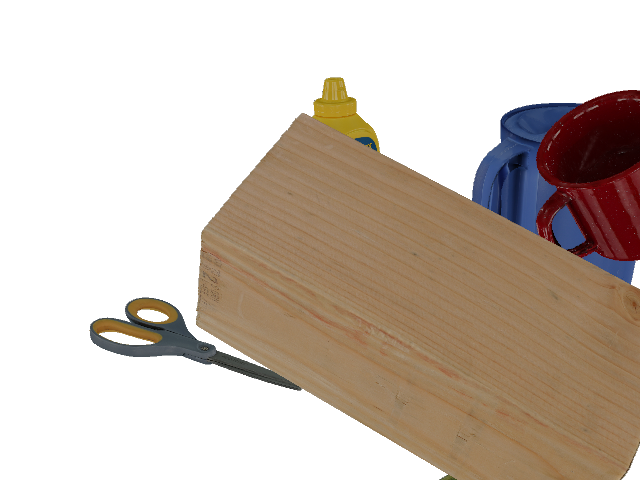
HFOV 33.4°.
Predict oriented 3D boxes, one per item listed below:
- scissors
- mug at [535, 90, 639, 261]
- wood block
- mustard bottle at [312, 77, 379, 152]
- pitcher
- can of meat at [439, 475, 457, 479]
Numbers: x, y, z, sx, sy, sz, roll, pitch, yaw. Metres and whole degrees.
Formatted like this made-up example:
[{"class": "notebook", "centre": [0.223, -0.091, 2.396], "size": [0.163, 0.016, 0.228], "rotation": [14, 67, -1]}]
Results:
[{"class": "scissors", "centre": [-0.109, 0.091, 0.977], "size": [0.202, 0.016, 0.096], "rotation": [10, 28, 4]}, {"class": "mug", "centre": [0.195, -0.032, 0.717], "size": [0.117, 0.081, 0.093], "rotation": [-42, 33, -8]}, {"class": "wood block", "centre": [0.052, 0.039, 0.508], "size": [0.206, 0.090, 0.090], "rotation": [29, -34, 12]}, {"class": "mustard bottle", "centre": [0.017, -0.062, 1.035], "size": [0.096, 0.192, 0.058], "rotation": [-17, 23, -37]}, {"class": "pitcher", "centre": [0.208, 0.009, 0.939], "size": [0.149, 0.243, 0.145], "rotation": [5, 23, 11]}, {"class": "can of meat", "centre": [0.132, 0.239, 0.889], "size": [0.101, 0.084, 0.058], "rotation": [-20, 29, -34]}]
